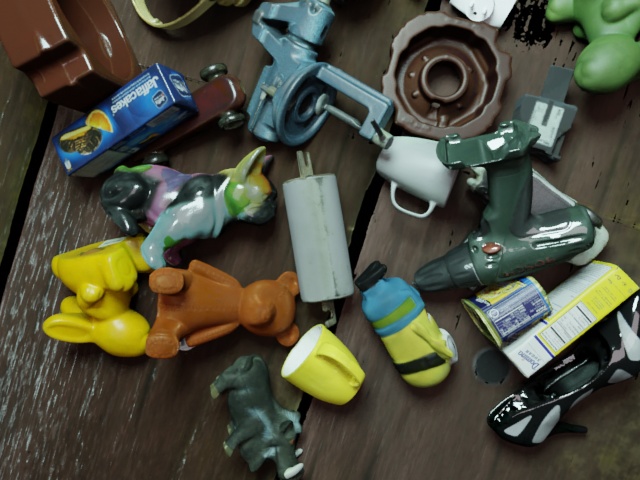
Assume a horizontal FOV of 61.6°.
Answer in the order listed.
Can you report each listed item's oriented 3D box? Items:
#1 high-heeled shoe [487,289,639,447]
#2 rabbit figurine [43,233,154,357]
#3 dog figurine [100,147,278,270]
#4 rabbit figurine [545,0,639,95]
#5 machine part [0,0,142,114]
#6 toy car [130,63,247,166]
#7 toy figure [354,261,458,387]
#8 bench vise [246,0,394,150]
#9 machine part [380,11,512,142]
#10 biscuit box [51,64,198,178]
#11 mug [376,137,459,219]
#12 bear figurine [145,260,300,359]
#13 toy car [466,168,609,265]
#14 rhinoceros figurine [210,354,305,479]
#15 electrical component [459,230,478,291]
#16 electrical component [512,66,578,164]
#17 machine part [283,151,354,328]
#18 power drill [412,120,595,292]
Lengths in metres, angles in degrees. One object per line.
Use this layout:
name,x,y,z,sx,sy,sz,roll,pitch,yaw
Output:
high-heeled shoe,0.318,0.164,0.702,0.145,0.086,0.248,11,106,-6
rabbit figurine,-0.303,0.094,0.758,0.162,0.122,0.173,-17,109,0
dog figurine,-0.167,-0.069,0.745,0.219,0.108,0.191,-40,85,1
rabbit figurine,0.368,-0.255,0.682,0.159,0.121,0.170,15,78,-16
machine part,-0.333,-0.274,0.705,0.087,0.201,0.201,-25,89,8
toy car,-0.192,-0.170,0.762,0.202,0.053,0.089,-24,88,20
toy figure,0.113,0.116,0.733,0.089,0.082,0.180,-38,95,24
bench vise,0.007,-0.205,0.704,0.241,0.129,0.223,36,103,21
machine part,0.168,-0.215,0.731,0.179,0.056,0.179,0,93,5
biscuit box,-0.266,-0.157,0.730,0.203,0.059,0.063,-27,85,18
mug,0.128,-0.088,0.729,0.107,0.080,0.109,23,90,14
bear figurine,-0.120,0.095,0.719,0.196,0.132,0.120,7,93,-4
toy car,0.291,-0.045,0.724,0.202,0.056,0.073,38,102,4
rhinoceros figurine,-0.084,0.257,0.763,0.112,0.073,0.190,-22,88,-5
electrical component,0.224,0.021,0.747,0.063,0.021,0.094,39,94,3
electrical component,0.299,-0.168,0.722,0.075,0.048,0.119,14,93,5
machine part,-0.002,-0.002,0.742,0.079,0.079,0.243,-10,91,6
power drill,0.202,-0.030,0.656,0.232,0.086,0.207,-13,118,19
